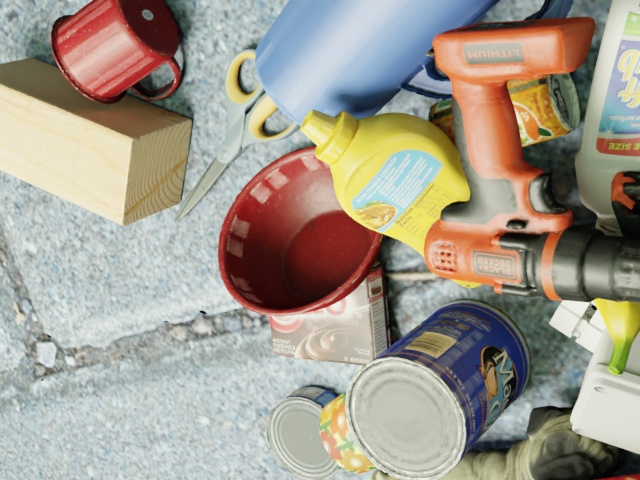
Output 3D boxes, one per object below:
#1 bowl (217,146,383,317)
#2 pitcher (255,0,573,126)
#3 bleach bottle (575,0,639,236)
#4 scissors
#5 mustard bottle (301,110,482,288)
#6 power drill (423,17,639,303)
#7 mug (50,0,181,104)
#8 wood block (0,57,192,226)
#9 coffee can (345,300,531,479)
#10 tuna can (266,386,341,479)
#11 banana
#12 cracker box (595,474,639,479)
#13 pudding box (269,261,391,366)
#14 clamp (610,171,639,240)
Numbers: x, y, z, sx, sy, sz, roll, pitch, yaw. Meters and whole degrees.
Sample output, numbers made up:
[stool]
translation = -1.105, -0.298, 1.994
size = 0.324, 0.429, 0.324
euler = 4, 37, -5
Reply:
[bowl]
translation = -0.006, 0.001, 0.912
size = 0.162, 0.055, 0.162
euler = -15, 56, 23
[pitcher]
translation = 0.063, -0.180, 0.798
size = 0.243, 0.144, 0.149
euler = -44, 37, 37
[bleach bottle]
translation = 0.244, -0.107, 0.748
size = 0.103, 0.068, 0.251
euler = 17, 117, 20
[scissors]
translation = -0.089, -0.101, 0.982
size = 0.202, 0.016, 0.096
euler = -30, 87, 35
[mustard bottle]
translation = 0.069, -0.043, 0.814
size = 0.191, 0.058, 0.096
euler = 30, 126, -16
[power drill]
translation = 0.146, -0.050, 0.708
size = 0.185, 0.057, 0.188
euler = 6, 109, 38
[mug]
translation = -0.175, -0.175, 0.976
size = 0.082, 0.093, 0.117
euler = -27, 120, 30
[wood block]
translation = -0.236, -0.099, 1.028
size = 0.206, 0.090, 0.090
euler = 23, 117, 24
[coffee can]
translation = 0.098, 0.118, 0.861
size = 0.103, 0.140, 0.103
euler = 10, 110, 29
[tuna can]
translation = -0.007, 0.183, 1.011
size = 0.086, 0.033, 0.086
euler = 10, 110, 29
[banana]
translation = 0.186, 0.024, 0.785
size = 0.069, 0.198, 0.037
euler = -46, 115, 5
[cracker box]
translation = 0.225, 0.265, 0.805
size = 0.213, 0.072, 0.164
euler = -5, 108, -4
[pudding box]
translation = 0.006, 0.062, 0.961
size = 0.114, 0.039, 0.090
euler = 2, 106, 31
[clamp]
translation = 0.298, 0.011, 0.741
size = 0.210, 0.036, 0.165
euler = 38, 120, -6
